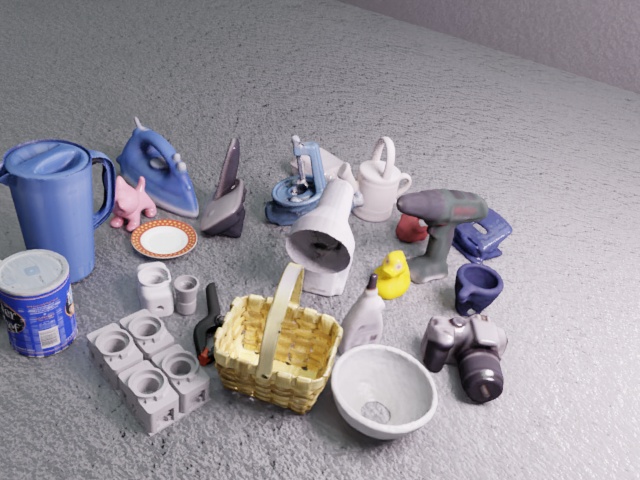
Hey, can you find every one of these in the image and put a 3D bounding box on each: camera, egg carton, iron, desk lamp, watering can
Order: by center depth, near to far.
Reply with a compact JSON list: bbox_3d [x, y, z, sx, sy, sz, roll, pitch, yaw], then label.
[{"bbox_3d":[0.257,0.198,0.981,0.143,0.101,0.137,8,36,-3],"label":"camera"},{"bbox_3d":[0.010,0.004,1.082,0.118,0.213,0.203,14,36,5],"label":"desk lamp"},{"bbox_3d":[-0.349,-0.166,1.279,0.257,0.141,0.119,35,43,29],"label":"iron"},{"bbox_3d":[0.129,-0.145,1.328,0.173,0.194,0.100,-15,44,-31],"label":"watering can"},{"bbox_3d":[0.002,-0.174,1.440,0.150,0.069,0.107,36,43,30],"label":"egg carton"}]

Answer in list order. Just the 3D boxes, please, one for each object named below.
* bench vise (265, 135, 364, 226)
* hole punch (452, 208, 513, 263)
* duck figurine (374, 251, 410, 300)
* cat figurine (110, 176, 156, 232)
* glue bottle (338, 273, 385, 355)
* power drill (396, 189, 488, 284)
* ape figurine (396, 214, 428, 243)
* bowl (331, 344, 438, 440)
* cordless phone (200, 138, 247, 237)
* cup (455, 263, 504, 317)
[{"bbox_3d":[-0.009,-0.125,1.244,0.208,0.220,0.121,-5,39,-20],"label":"bench vise"},{"bbox_3d":[0.364,-0.012,1.297,0.101,0.091,0.108,-14,43,-29],"label":"hole punch"},{"bbox_3d":[0.149,0.059,1.152,0.077,0.086,0.105,26,39,19],"label":"duck figurine"},{"bbox_3d":[-0.392,-0.083,1.177,0.067,0.118,0.128,16,37,8],"label":"cat figurine"},{"bbox_3d":[0.077,0.124,0.973,0.078,0.173,0.037,-7,40,-23],"label":"glue bottle"},{"bbox_3d":[0.233,-0.015,1.169,0.230,0.208,0.075,-12,42,-28],"label":"power drill"},{"bbox_3d":[0.212,-0.044,1.301,0.076,0.092,0.077,-7,40,-22],"label":"ape figurine"},{"bbox_3d":[0.093,0.248,0.894,0.167,0.075,0.167,7,36,-5],"label":"bowl"},{"bbox_3d":[-0.200,-0.111,1.206,0.094,0.185,0.147,4,37,-9],"label":"cordless phone"},{"bbox_3d":[0.292,0.111,1.111,0.091,0.095,0.118,33,42,27],"label":"cup"}]
